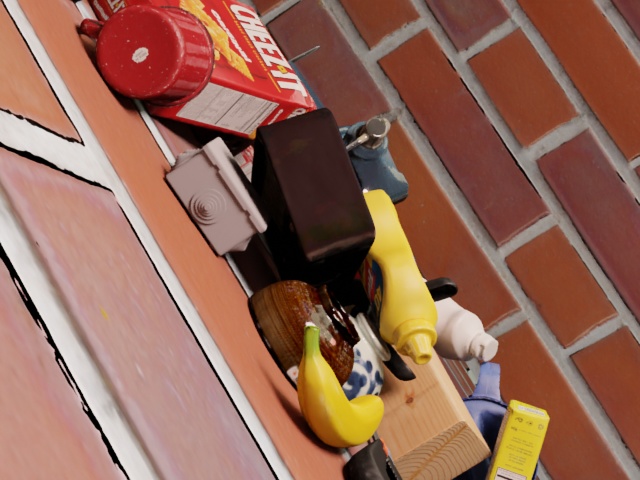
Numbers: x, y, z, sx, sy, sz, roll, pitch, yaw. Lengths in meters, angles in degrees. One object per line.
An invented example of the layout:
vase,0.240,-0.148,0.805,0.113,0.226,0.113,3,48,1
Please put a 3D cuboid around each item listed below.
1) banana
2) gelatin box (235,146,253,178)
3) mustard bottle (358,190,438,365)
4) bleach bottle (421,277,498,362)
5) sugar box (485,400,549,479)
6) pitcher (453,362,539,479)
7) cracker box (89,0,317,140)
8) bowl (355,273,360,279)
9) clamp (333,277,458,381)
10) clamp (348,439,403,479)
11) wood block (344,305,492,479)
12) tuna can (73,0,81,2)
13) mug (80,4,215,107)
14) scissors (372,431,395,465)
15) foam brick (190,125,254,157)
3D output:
banana,0.019,0.135,0.867,0.037,0.069,0.197,14,-20,22
gelatin box,-0.087,-0.088,1.277,0.089,0.030,0.073,59,7,11
mustard bottle,0.072,0.045,1.047,0.096,0.058,0.192,90,-14,-44
bleach bottle,0.105,0.074,1.281,0.251,0.068,0.102,28,-29,40
sugar box,0.193,0.259,1.111,0.048,0.176,0.093,15,-1,11
pitcher,0.192,0.243,1.288,0.145,0.149,0.242,53,2,10
cracker box,-0.118,-0.194,1.109,0.213,0.072,0.164,7,47,-55
bowl,-0.008,0.001,1.207,0.162,0.055,0.162,45,-10,9
clamp,0.061,0.074,1.124,0.172,0.120,0.039,21,-29,39
clamp,0.057,0.219,0.833,0.164,0.036,0.210,53,6,-32
wood block,0.087,0.154,1.138,0.090,0.091,0.206,50,10,-46
tuna can,-0.238,-0.266,0.994,0.086,0.034,0.086,56,7,-10
mug,-0.158,-0.170,0.945,0.117,0.093,0.081,27,10,5
scissors,0.071,0.225,1.011,0.096,0.016,0.202,57,6,-17
foam brick,-0.112,-0.133,1.206,0.051,0.053,0.078,60,8,23
